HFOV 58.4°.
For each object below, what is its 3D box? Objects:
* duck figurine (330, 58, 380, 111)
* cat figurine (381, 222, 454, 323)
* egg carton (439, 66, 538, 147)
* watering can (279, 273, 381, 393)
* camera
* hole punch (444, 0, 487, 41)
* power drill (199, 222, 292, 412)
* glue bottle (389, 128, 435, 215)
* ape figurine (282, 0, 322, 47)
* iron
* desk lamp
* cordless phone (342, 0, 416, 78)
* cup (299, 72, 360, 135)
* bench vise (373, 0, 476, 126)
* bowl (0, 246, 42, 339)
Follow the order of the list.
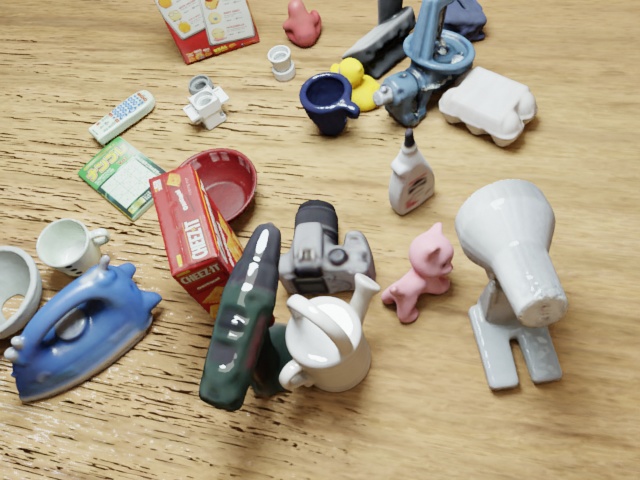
[{"bbox_3d":[0.064,-0.286,1.030,0.104,0.086,0.077,23,68,22],"label":"duck figurine"},{"bbox_3d":[0.142,0.041,0.811,0.128,0.118,0.067,-42,61,-13],"label":"cat figurine"},{"bbox_3d":[0.282,-0.225,0.961,0.150,0.069,0.107,31,71,25],"label":"egg carton"},{"bbox_3d":[0.010,0.118,0.749,0.100,0.194,0.173,15,65,19],"label":"watering can"},{"bbox_3d":[0.008,0.003,0.869,0.143,0.101,0.137,-4,60,9],"label":"camera"},{"bbox_3d":[0.251,-0.426,1.068,0.101,0.091,0.108,-21,59,-1],"label":"hole punch"},{"bbox_3d":[-0.081,0.119,0.759,0.075,0.209,0.230,10,63,17],"label":"power drill"},{"bbox_3d":[0.136,-0.108,0.864,0.078,0.173,0.037,-38,61,-10],"label":"glue bottle"},{"bbox_3d":[-0.038,-0.436,1.131,0.077,0.092,0.076,-8,60,7],"label":"ape figurine"},{"bbox_3d":[-0.373,0.131,0.850,0.258,0.142,0.118,-43,62,-13],"label":"iron"},{"bbox_3d":[0.249,0.059,0.724,0.118,0.214,0.203,-12,59,5],"label":"desk lamp"},{"bbox_3d":[0.102,-0.403,1.030,0.094,0.185,0.148,38,74,27],"label":"cordless phone"},{"bbox_3d":[0.027,-0.224,0.997,0.117,0.095,0.092,33,72,26],"label":"cup"},{"bbox_3d":[0.178,-0.301,0.937,0.121,0.220,0.208,25,69,23],"label":"bench vise"},{"bbox_3d":[-0.522,0.098,0.937,0.167,0.075,0.167,-5,60,9],"label":"bowl"}]
